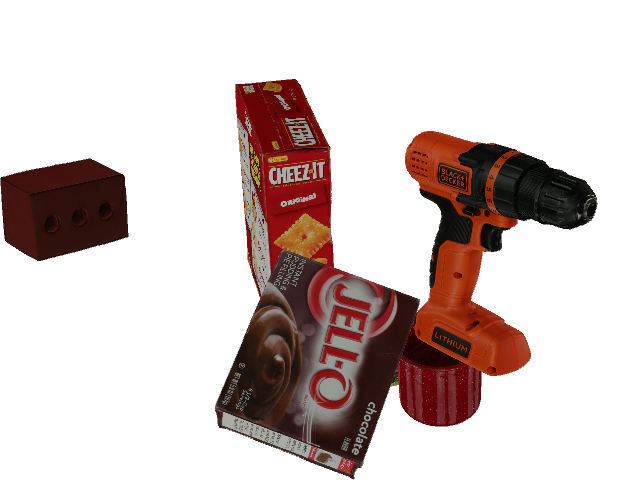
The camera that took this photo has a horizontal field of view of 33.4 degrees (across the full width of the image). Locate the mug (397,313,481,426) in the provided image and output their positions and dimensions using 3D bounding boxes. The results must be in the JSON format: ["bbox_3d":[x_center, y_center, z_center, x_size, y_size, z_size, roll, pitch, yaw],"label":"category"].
[{"bbox_3d":[0.121,0.122,1.061,0.093,0.081,0.117,7,35,19],"label":"mug"}]

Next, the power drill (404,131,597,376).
[{"bbox_3d":[0.142,0.013,0.883,0.057,0.188,0.185,-14,26,-36],"label":"power drill"}]

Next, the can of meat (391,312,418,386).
[{"bbox_3d":[0.074,0.135,1.320,0.101,0.084,0.057,-9,29,-25],"label":"can of meat"}]

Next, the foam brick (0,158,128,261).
[{"bbox_3d":[-0.191,-0.024,0.796,0.078,0.053,0.051,-18,30,-36],"label":"foam brick"}]

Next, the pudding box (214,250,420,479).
[{"bbox_3d":[-0.001,0.072,0.631,0.090,0.113,0.039,20,-26,5],"label":"pudding box"}]

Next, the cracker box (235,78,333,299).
[{"bbox_3d":[-0.033,-0.030,1.057,0.072,0.214,0.164,-8,33,-10],"label":"cracker box"}]
